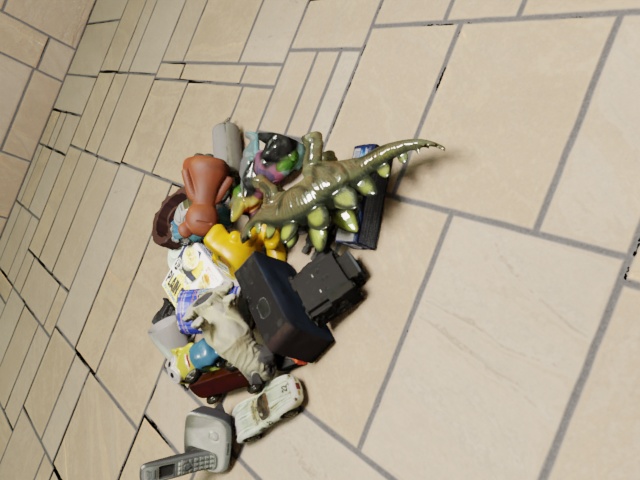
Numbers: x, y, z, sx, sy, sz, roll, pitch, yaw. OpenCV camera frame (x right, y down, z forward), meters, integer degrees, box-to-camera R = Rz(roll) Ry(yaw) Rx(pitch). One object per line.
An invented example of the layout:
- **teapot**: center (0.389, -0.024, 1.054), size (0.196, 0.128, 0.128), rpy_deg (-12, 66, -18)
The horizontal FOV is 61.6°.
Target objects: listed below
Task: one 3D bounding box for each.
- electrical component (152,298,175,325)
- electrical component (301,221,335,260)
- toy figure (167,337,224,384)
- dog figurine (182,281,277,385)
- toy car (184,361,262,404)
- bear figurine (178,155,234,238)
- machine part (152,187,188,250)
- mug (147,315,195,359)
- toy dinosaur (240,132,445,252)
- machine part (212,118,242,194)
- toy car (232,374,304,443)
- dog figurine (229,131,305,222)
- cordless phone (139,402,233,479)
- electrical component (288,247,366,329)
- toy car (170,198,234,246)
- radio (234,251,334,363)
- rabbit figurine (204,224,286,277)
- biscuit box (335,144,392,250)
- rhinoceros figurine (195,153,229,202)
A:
- **electrical component**: center (-0.392, 0.213, 1.385), size (0.048, 0.074, 0.119), rpy_deg (27, 89, 47)
- **electrical component**: center (-0.002, -0.003, 1.130), size (0.063, 0.021, 0.094), rpy_deg (37, 101, 46)
- **toy figure**: center (-0.277, 0.278, 1.245), size (0.180, 0.089, 0.082), rpy_deg (-33, 40, 21)
- **dog figurine**: center (-0.174, 0.195, 1.084), size (0.121, 0.190, 0.172), rpy_deg (-33, 21, -3)
- **toy car**: center (-0.207, 0.300, 1.162), size (0.202, 0.089, 0.053), rpy_deg (-26, 20, 34)
- **bear figurine**: center (-0.271, -0.096, 1.265), size (0.132, 0.120, 0.195), rpy_deg (-167, 82, -73)
- **machine part**: center (-0.392, -0.058, 1.488), size (0.179, 0.056, 0.179), rpy_deg (-21, 52, 30)
- **mug**: center (-0.355, 0.244, 1.327), size (0.081, 0.109, 0.107), rpy_deg (-6, 112, 47)
- **toy dinosaur**: center (0.009, -0.095, 1.015), size (0.471, 0.105, 0.198), rpy_deg (-33, 59, 29)
- **machine part**: center (-0.242, -0.222, 1.411), size (0.079, 0.079, 0.243), rpy_deg (-32, 55, 32)
- **toy car**: center (-0.110, 0.338, 1.074), size (0.202, 0.056, 0.073), rpy_deg (-39, 51, 26)
- **dog figurine**: center (-0.134, -0.133, 1.254), size (0.192, 0.108, 0.219), rpy_deg (15, 89, 44)
- **cordless phone**: center (-0.274, 0.417, 1.092), size (0.089, 0.184, 0.146), rpy_deg (40, 129, 51)
- **electrical component**: center (0.019, 0.083, 1.026), size (0.134, 0.058, 0.115), rpy_deg (-37, 51, 4)
- **toy car**: center (-0.307, -0.061, 1.350), size (0.162, 0.102, 0.109), rpy_deg (-17, 39, -6)
- **radio**: center (-0.077, 0.129, 1.071), size (0.073, 0.131, 0.230), rpy_deg (-49, 47, 16)
- **rabbit figurine**: center (-0.149, -0.002, 1.199), size (0.163, 0.121, 0.173), rpy_deg (23, 56, 31)
- **biscuit box**: center (0.087, -0.084, 1.046), size (0.059, 0.062, 0.202), rpy_deg (1, 75, 45)
- **rhinoceros figurine**: center (-0.304, -0.167, 1.460), size (0.112, 0.073, 0.190), rpy_deg (-47, 48, 34)
